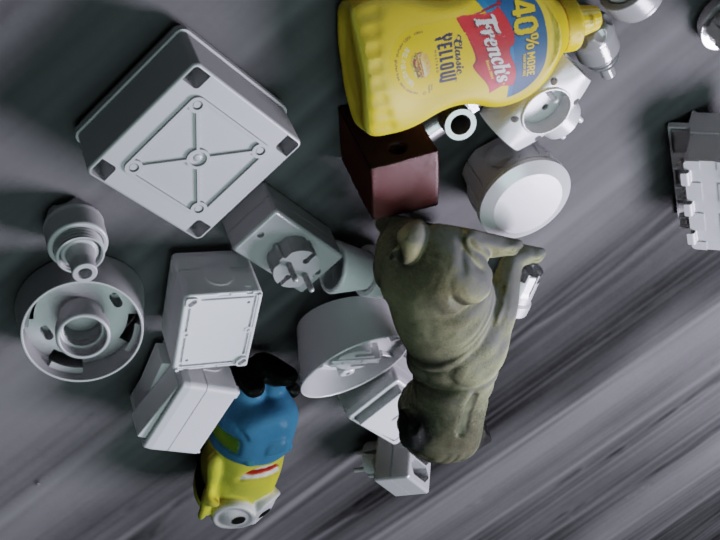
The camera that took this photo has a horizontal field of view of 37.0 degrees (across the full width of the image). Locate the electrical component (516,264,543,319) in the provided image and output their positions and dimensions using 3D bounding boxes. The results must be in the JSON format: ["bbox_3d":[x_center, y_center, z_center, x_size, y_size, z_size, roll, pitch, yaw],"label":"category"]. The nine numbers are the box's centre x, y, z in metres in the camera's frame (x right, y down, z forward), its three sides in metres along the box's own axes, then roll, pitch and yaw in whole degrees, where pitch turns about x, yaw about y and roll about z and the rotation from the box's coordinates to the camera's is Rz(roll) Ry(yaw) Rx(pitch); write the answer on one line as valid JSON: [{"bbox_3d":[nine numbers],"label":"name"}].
[{"bbox_3d":[0.142,0.015,0.980,0.040,0.040,0.046,4,123,-29],"label":"electrical component"}]

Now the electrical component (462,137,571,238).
[{"bbox_3d":[0.127,-0.069,0.881,0.080,0.051,0.080,-14,136,-14],"label":"electrical component"}]

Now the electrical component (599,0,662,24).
[{"bbox_3d":[0.190,-0.210,0.780,0.045,0.045,0.055,-45,135,19],"label":"electrical component"}]

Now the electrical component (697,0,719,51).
[{"bbox_3d":[0.299,-0.186,0.848,0.066,0.055,0.048,24,117,-40],"label":"electrical component"}]

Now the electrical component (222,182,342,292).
[{"bbox_3d":[-0.054,-0.012,0.829,0.047,0.075,0.083,-41,136,15],"label":"electrical component"}]

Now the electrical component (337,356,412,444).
[{"bbox_3d":[0.030,0.120,1.010,0.062,0.061,0.096,-39,136,13],"label":"electrical component"}]

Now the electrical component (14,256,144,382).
[{"bbox_3d":[-0.213,0.035,0.824,0.099,0.064,0.099,-8,121,-13],"label":"electrical component"}]

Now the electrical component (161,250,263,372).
[{"bbox_3d":[-0.121,0.034,0.853,0.062,0.061,0.096,-3,133,-23],"label":"electrical component"}]

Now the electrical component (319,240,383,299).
[{"bbox_3d":[0.000,0.000,0.891,0.055,0.045,0.045,7,128,-31],"label":"electrical component"}]

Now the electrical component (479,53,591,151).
[{"bbox_3d":[0.146,-0.127,0.839,0.077,0.044,0.079,-44,134,18],"label":"electrical component"}]

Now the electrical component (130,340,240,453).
[{"bbox_3d":[-0.156,0.109,0.908,0.061,0.061,0.096,13,124,-35],"label":"electrical component"}]

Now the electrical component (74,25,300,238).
[{"bbox_3d":[-0.117,-0.092,0.736,0.109,0.056,0.109,-41,135,15],"label":"electrical component"}]

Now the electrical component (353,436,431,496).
[{"bbox_3d":[0.027,0.188,1.078,0.077,0.065,0.047,-12,145,28],"label":"electrical component"}]

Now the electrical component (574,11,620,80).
[{"bbox_3d":[0.183,-0.169,0.825,0.035,0.035,0.061,-34,140,8],"label":"electrical component"}]

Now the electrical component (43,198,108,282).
[{"bbox_3d":[-0.200,-0.018,0.763,0.043,0.062,0.043,-14,136,-14],"label":"electrical component"}]

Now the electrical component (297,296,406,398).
[{"bbox_3d":[-0.008,0.067,0.929,0.099,0.064,0.099,-10,151,-6],"label":"electrical component"}]

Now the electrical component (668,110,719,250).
[{"bbox_3d":[0.315,-0.075,0.950,0.079,0.063,0.121,6,145,26],"label":"electrical component"}]
